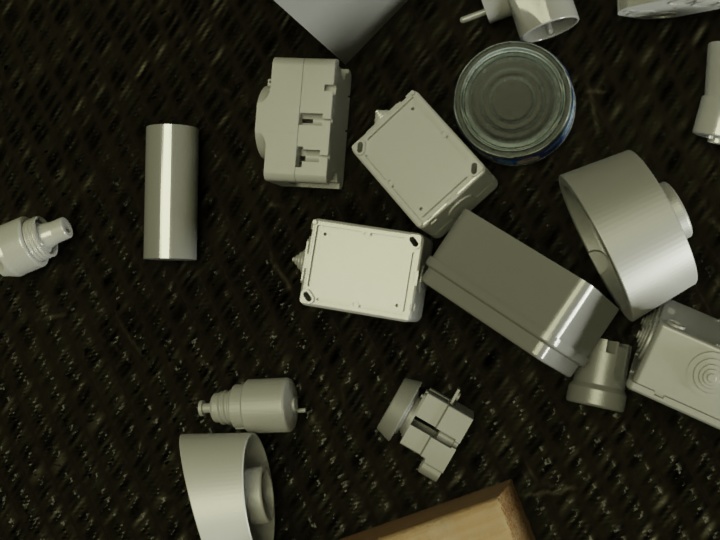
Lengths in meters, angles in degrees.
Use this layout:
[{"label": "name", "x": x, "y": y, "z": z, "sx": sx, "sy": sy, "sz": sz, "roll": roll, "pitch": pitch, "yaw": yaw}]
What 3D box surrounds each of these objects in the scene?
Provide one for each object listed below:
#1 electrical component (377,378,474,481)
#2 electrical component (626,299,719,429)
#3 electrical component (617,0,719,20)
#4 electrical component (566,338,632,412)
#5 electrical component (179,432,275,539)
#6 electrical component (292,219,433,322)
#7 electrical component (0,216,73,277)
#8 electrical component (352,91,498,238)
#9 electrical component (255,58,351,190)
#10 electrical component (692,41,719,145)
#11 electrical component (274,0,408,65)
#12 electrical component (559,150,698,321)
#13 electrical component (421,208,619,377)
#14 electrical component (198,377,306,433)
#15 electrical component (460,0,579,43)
[{"label": "electrical component", "x": 0.046, "y": 0.108, "z": 0.766, "sx": 0.055, "sy": 0.048, "sz": 0.066, "roll": 29, "pitch": 94, "yaw": 5}, {"label": "electrical component", "x": 0.227, "y": 0.062, "z": 0.698, "sx": 0.100, "sy": 0.100, "sz": 0.048, "roll": 24, "pitch": 106, "yaw": 13}, {"label": "electrical component", "x": 0.209, "y": -0.200, "z": 0.721, "sx": 0.080, "sy": 0.080, "sz": 0.051, "roll": -3, "pitch": 92, "yaw": 13}, {"label": "electrical component", "x": 0.166, "y": 0.072, "z": 0.742, "sx": 0.040, "sy": 0.040, "sz": 0.046, "roll": 11, "pitch": 85, "yaw": 14}, {"label": "electrical component", "x": -0.097, "y": 0.164, "z": 0.773, "sx": 0.064, "sy": 0.099, "sz": 0.099, "roll": -8, "pitch": 86, "yaw": 7}, {"label": "electrical component", "x": 0.000, "y": 0.000, "z": 0.772, "sx": 0.096, "sy": 0.061, "sz": 0.061, "roll": 9, "pitch": 89, "yaw": 12}, {"label": "electrical component", "x": -0.257, "y": -0.022, "z": 0.843, "sx": 0.062, "sy": 0.043, "sz": 0.043, "roll": -21, "pitch": 83, "yaw": 9}, {"label": "electrical component", "x": 0.044, "y": -0.078, "z": 0.768, "sx": 0.062, "sy": 0.061, "sz": 0.096, "roll": -42, "pitch": 72, "yaw": 9}, {"label": "electrical component", "x": -0.042, "y": -0.107, "z": 0.792, "sx": 0.056, "sy": 0.050, "sz": 0.089, "roll": 4, "pitch": 89, "yaw": 13}, {"label": "electrical component", "x": 0.250, "y": -0.118, "z": 0.728, "sx": 0.044, "sy": 0.044, "sz": 0.065, "roll": 15, "pitch": 96, "yaw": 13}, {"label": "electrical component", "x": -0.016, "y": -0.216, "z": 0.719, "sx": 0.105, "sy": 0.186, "sz": 0.060, "roll": -45, "pitch": 79, "yaw": 8}, {"label": "electrical component", "x": 0.182, "y": -0.027, "z": 0.709, "sx": 0.060, "sy": 0.108, "sz": 0.108, "roll": -26, "pitch": 82, "yaw": 5}, {"label": "electrical component", "x": 0.107, "y": 0.016, "z": 0.724, "sx": 0.113, "sy": 0.078, "sz": 0.057, "roll": 35, "pitch": 93, "yaw": 32}, {"label": "electrical component", "x": -0.082, "y": 0.101, "z": 0.798, "sx": 0.078, "sy": 0.040, "sz": 0.040, "roll": -4, "pitch": 87, "yaw": 13}, {"label": "electrical component", "x": 0.106, "y": -0.199, "z": 0.763, "sx": 0.079, "sy": 0.043, "sz": 0.077, "roll": -18, "pitch": 84, "yaw": 12}]
